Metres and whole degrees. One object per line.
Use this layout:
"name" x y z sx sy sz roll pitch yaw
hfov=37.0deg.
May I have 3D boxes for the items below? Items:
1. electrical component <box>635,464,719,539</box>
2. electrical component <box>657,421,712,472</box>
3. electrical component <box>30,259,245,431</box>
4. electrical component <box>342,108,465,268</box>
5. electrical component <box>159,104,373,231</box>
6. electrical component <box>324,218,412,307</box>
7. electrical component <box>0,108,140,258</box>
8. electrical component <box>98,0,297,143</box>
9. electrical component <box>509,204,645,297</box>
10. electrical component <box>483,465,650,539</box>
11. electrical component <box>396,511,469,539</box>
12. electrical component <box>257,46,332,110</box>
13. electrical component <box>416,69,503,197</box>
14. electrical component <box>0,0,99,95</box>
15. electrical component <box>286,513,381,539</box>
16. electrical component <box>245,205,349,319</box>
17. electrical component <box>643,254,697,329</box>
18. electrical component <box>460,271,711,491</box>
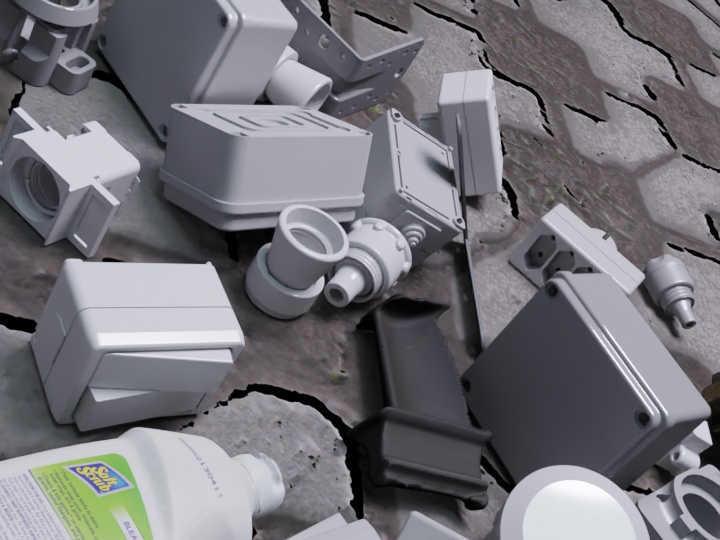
"electrical component" 0.189 0.154 0.631 0.089 0.055 0.050 -10 55 -44
"electrical component" 0.196 0.096 0.711 0.055 0.048 0.066 30 36 -20
"electrical component" -0.103 0.038 0.529 0.096 0.061 0.061 1 48 -37
"electrical component" 0.025 -0.047 0.723 0.062 0.061 0.096 28 40 -32
"electrical component" -0.057 -0.065 0.663 0.113 0.057 0.078 -7 25 -42
"electrical component" 0.000 0.000 0.668 0.048 0.048 0.062 38 42 5
"electrical component" -0.162 -0.052 0.601 0.081 0.042 0.064 43 36 10
"electrical component" -0.109 -0.153 0.701 0.056 0.108 0.108 -8 54 -46
"electrical component" 0.169 -0.008 0.805 0.083 0.047 0.076 43 37 11
"electrical component" 0.105 0.147 0.560 0.080 0.051 0.080 6 59 -10
"electrical component" 0.048 0.168 0.500 0.083 0.075 0.047 22 -12 31
"electrical component" -0.055 -0.136 0.777 0.055 0.045 0.045 39 36 6
"electrical component" 0.066 -0.102 0.817 0.076 0.083 0.047 -4 36 13
"electrical component" -0.199 -0.158 0.678 0.078 0.057 0.058 37 36 3
"electrical component" -0.032 0.150 0.457 0.096 0.061 0.061 -7 53 -43
"electrical component" -0.038 -0.004 0.632 0.045 0.055 0.045 21 38 -18
"electrical component" 0.248 0.019 0.848 0.035 0.035 0.061 10 45 -29
"electrical component" 0.127 0.074 0.629 0.056 0.108 0.108 -1 49 -42
